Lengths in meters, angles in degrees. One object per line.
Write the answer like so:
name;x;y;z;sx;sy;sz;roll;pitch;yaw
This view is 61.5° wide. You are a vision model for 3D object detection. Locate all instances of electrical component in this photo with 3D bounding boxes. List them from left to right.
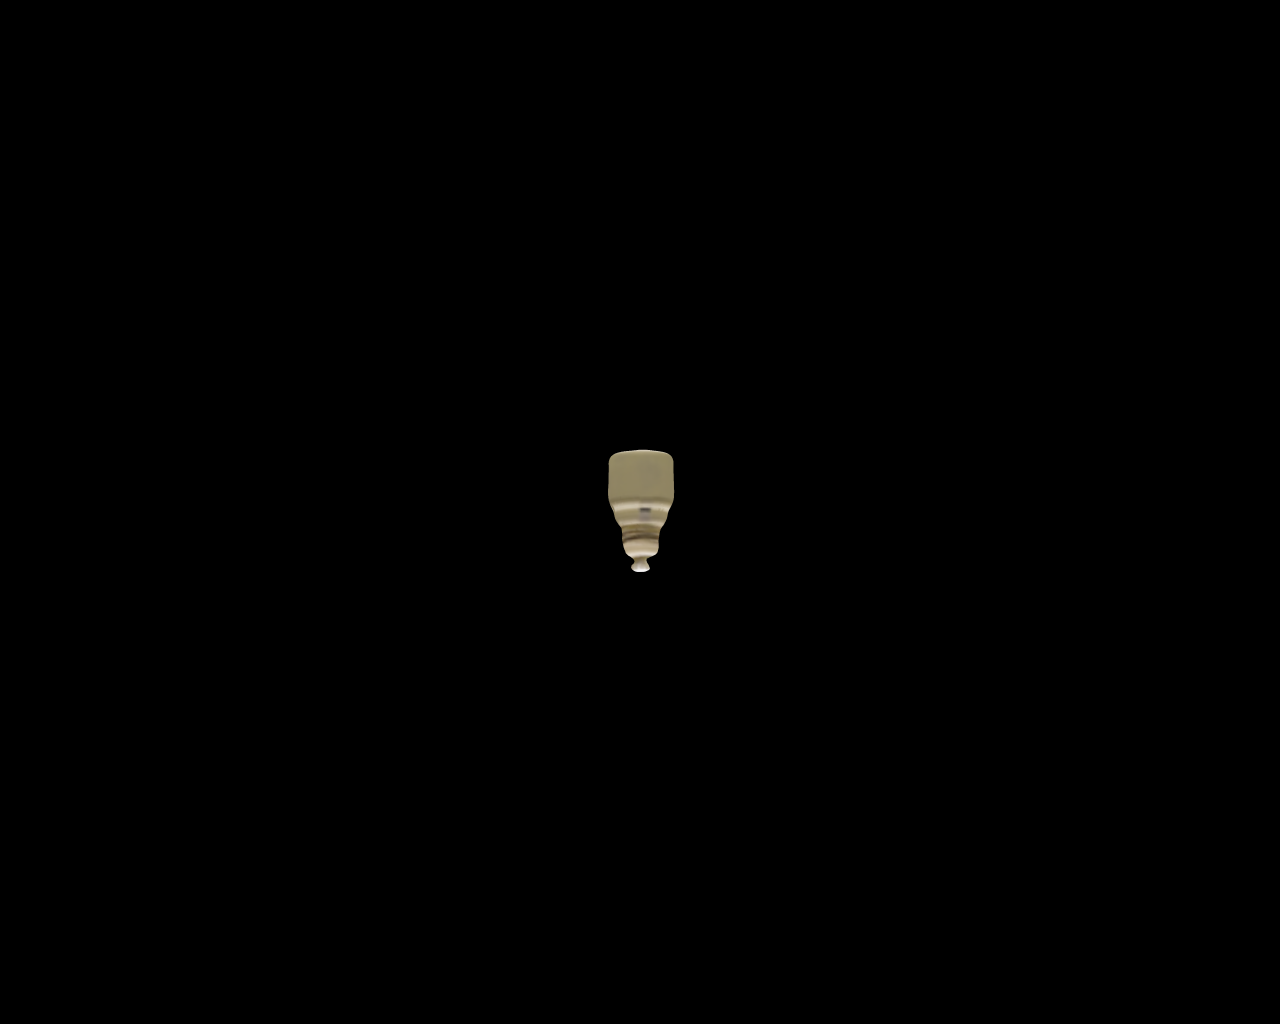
electrical component;0.001;-0.003;0.650;0.040;0.078;0.040;0;-7;0
